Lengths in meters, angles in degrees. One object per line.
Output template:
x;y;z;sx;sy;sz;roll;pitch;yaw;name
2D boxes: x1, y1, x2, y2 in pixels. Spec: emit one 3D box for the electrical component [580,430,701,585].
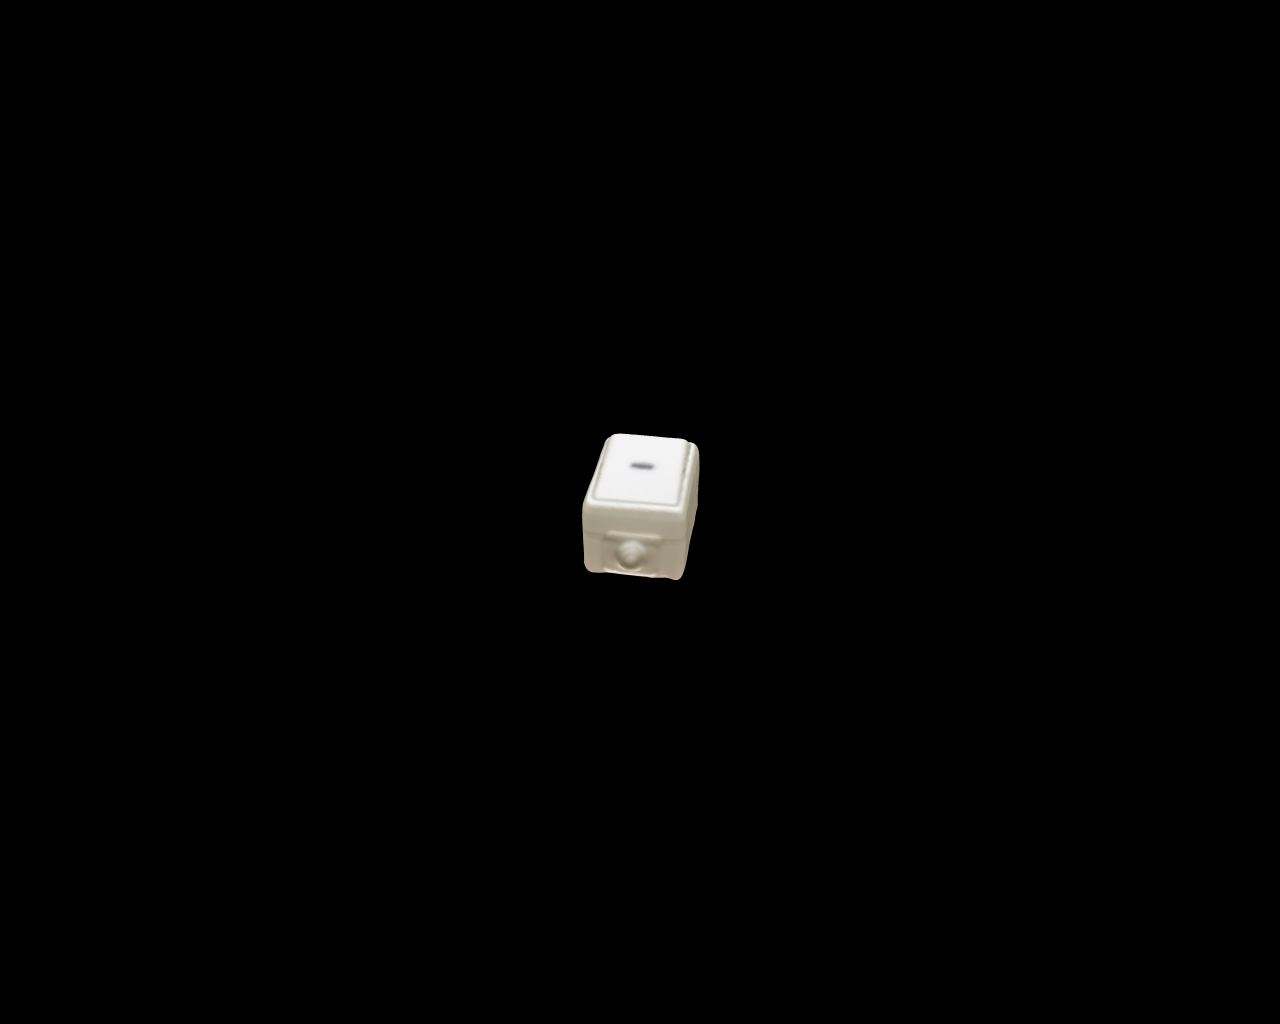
0.001;-0.003;0.650;0.062;0.061;0.096;6;37;8;electrical component
